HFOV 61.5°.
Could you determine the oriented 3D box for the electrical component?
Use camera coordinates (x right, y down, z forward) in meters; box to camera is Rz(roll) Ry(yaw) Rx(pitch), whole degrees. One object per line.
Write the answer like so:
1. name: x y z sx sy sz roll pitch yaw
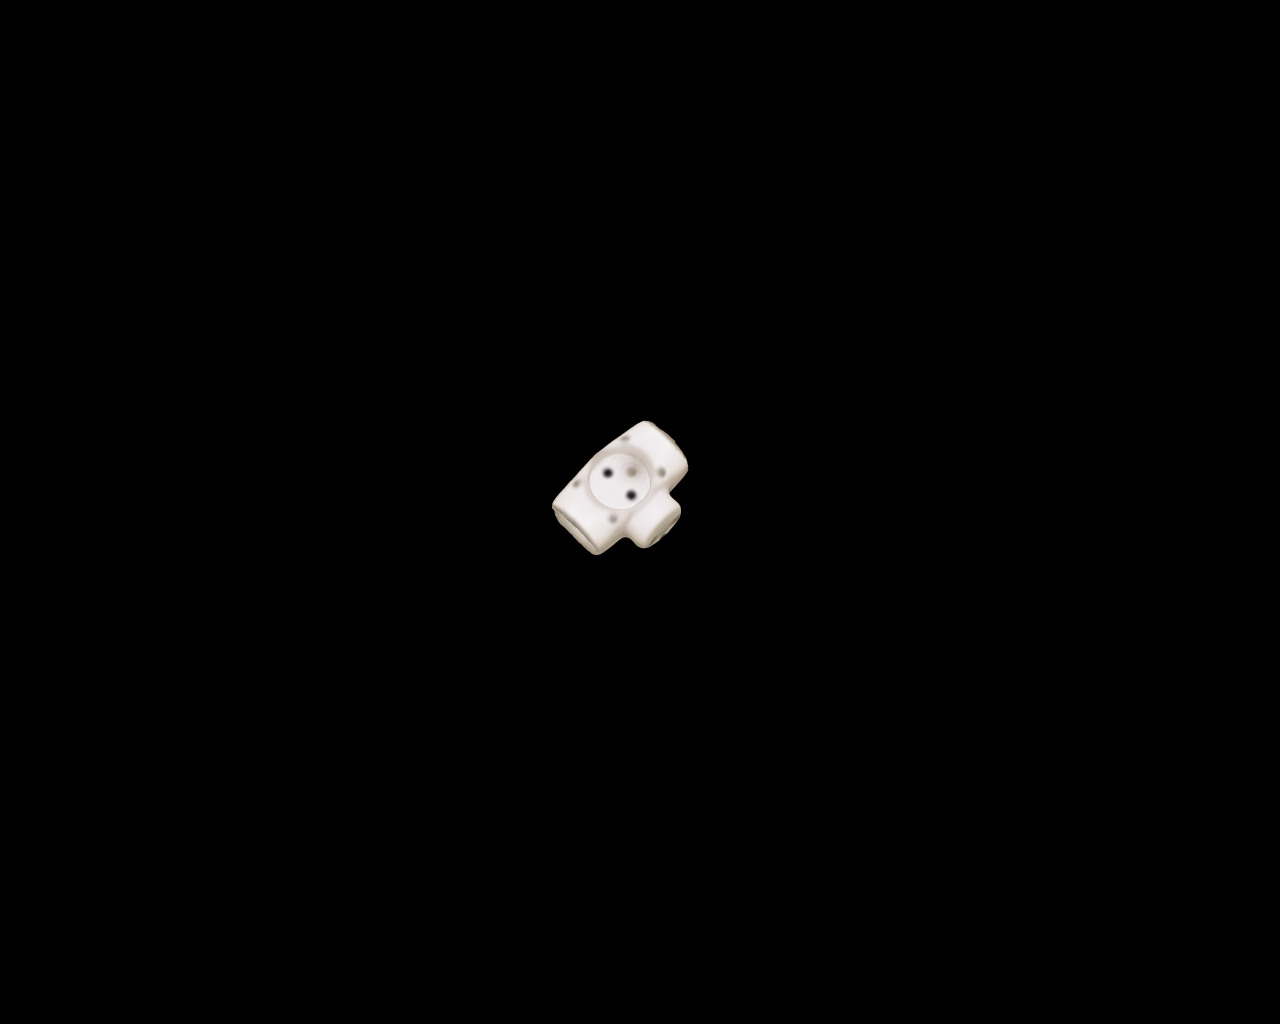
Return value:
1. electrical component: 0.001 -0.003 0.650 0.077 0.079 0.044 -43 -12 -11
